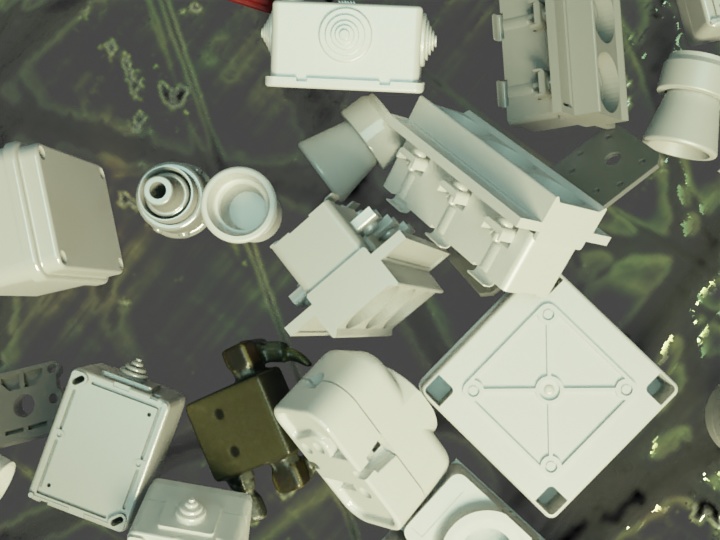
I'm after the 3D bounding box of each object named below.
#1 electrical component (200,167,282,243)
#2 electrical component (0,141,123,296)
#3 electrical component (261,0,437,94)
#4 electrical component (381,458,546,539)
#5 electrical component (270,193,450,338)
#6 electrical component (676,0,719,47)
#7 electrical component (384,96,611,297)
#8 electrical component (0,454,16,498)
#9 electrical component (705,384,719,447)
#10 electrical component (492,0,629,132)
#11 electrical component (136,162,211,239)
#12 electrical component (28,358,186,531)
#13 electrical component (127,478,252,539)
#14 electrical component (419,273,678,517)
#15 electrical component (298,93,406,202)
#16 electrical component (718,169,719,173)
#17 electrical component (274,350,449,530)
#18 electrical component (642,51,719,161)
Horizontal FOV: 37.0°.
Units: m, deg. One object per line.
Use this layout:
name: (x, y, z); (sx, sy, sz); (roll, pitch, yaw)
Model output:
electrical component: (-0.068, -0.036, 0.646); (0.044, 0.065, 0.044); (0, 87, 3)
electrical component: (-0.188, -0.027, 0.630); (0.057, 0.113, 0.078); (-13, 87, 6)
electrical component: (-0.005, -0.131, 0.631); (0.100, 0.099, 0.048); (3, 101, 4)
electrical component: (0.091, 0.216, 0.628); (0.186, 0.060, 0.105); (42, 90, 4)
electrical component: (0.000, 0.000, 0.609); (0.079, 0.121, 0.063); (-40, 78, 10)
electrical component: (0.221, -0.175, 0.637); (0.062, 0.061, 0.096); (-14, 87, 3)
electrical component: (0.070, -0.041, 0.609); (0.121, 0.079, 0.063); (45, 116, 41)
electrical component: (-0.260, 0.117, 0.662); (0.081, 0.043, 0.043); (29, 90, 4)
electrical component: (0.277, 0.092, 0.615); (0.138, 0.074, 0.052); (7, 88, 4)
electrical component: (0.117, -0.146, 0.637); (0.063, 0.079, 0.121); (-5, 87, 35)
electrical component: (-0.115, -0.045, 0.651); (0.048, 0.062, 0.048); (0, 88, 3)
electrical component: (-0.147, 0.098, 0.647); (0.062, 0.061, 0.096); (20, 90, 3)
electrical component: (-0.099, 0.165, 0.628); (0.062, 0.061, 0.096); (9, 117, 2)
electrical component: (0.109, 0.069, 0.635); (0.109, 0.056, 0.108); (44, 91, 4)
electrical component: (-0.003, -0.075, 0.654); (0.055, 0.045, 0.045); (-37, 86, 1)
electrical component: (0.251, -0.069, 0.639); (0.066, 0.048, 0.055); (36, 98, 4)
electrical component: (0.005, 0.094, 0.620); (0.059, 0.054, 0.095); (-46, 113, -27)
electrical component: (0.198, -0.098, 0.643); (0.045, 0.045, 0.055); (16, 88, 4)
